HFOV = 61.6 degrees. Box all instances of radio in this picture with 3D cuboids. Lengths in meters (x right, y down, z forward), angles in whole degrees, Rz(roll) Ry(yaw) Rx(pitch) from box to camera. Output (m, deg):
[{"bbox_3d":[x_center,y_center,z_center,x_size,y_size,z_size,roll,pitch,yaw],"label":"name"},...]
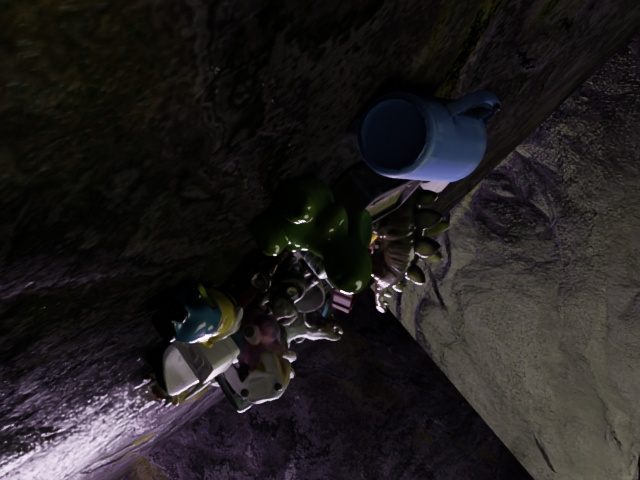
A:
[{"bbox_3d":[0.100,-0.089,0.970,0.229,0.073,0.131,-30,166,-46],"label":"radio"}]

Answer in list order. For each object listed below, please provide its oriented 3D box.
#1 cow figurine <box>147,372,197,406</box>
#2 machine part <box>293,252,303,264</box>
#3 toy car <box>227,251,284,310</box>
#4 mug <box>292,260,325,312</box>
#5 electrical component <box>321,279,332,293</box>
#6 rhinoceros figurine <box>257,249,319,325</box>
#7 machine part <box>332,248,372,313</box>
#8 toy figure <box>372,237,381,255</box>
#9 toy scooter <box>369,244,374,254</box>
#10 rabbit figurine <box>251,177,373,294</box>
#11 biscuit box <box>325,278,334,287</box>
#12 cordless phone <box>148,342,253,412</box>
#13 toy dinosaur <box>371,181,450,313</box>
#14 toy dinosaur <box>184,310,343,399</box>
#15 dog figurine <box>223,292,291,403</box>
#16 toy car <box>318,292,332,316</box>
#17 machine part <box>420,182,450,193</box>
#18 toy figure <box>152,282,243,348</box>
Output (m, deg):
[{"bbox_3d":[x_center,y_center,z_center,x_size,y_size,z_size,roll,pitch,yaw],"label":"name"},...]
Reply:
[{"bbox_3d":[-0.273,0.268,1.118,0.195,0.085,0.127,-40,176,12],"label":"cow figurine"},{"bbox_3d":[-0.002,-0.003,1.074,0.139,0.039,0.084,-35,160,-18],"label":"machine part"},{"bbox_3d":[-0.130,0.085,0.925,0.202,0.053,0.089,-48,-173,33],"label":"toy car"},{"bbox_3d":[-0.041,0.084,1.158,0.081,0.109,0.107,-24,-150,7],"label":"mug"},{"bbox_3d":[0.012,0.075,1.283,0.134,0.058,0.115,-38,-164,-14],"label":"electrical component"},{"bbox_3d":[-0.065,0.084,0.961,0.112,0.073,0.190,-43,-167,3],"label":"rhinoceros figurine"},{"bbox_3d":[0.082,0.099,1.404,0.179,0.056,0.179,19,90,-81],"label":"machine part"},{"bbox_3d":[0.168,-0.008,1.423,0.058,0.064,0.154,-14,-137,26],"label":"toy figure"},{"bbox_3d":[0.152,0.003,1.539,0.184,0.075,0.135,-33,167,-19],"label":"toy scooter"},{"bbox_3d":[0.009,0.005,0.770,0.121,0.170,0.159,-45,168,28],"label":"rabbit figurine"},{"bbox_3d":[0.022,0.044,1.119,0.063,0.059,0.203,-34,-172,-2],"label":"biscuit box"},{"bbox_3d":[-0.215,0.257,0.997,0.088,0.184,0.146,-43,171,37],"label":"cordless phone"},{"bbox_3d":[0.177,-0.026,1.172,0.105,0.199,0.470,-44,144,-53],"label":"toy dinosaur"},{"bbox_3d":[-0.154,0.245,1.293,0.405,0.192,0.131,-17,137,10],"label":"toy dinosaur"},{"bbox_3d":[-0.110,0.195,1.052,0.108,0.191,0.219,-29,-178,16],"label":"dog figurine"},{"bbox_3d":[-0.033,0.154,1.424,0.162,0.103,0.109,-93,-155,-62],"label":"toy car"},{"bbox_3d":[0.298,-0.183,1.272,0.079,0.079,0.243,-36,168,-24],"label":"machine part"},{"bbox_3d":[-0.177,0.107,0.795,0.082,0.089,0.180,-30,163,14],"label":"toy figure"}]
